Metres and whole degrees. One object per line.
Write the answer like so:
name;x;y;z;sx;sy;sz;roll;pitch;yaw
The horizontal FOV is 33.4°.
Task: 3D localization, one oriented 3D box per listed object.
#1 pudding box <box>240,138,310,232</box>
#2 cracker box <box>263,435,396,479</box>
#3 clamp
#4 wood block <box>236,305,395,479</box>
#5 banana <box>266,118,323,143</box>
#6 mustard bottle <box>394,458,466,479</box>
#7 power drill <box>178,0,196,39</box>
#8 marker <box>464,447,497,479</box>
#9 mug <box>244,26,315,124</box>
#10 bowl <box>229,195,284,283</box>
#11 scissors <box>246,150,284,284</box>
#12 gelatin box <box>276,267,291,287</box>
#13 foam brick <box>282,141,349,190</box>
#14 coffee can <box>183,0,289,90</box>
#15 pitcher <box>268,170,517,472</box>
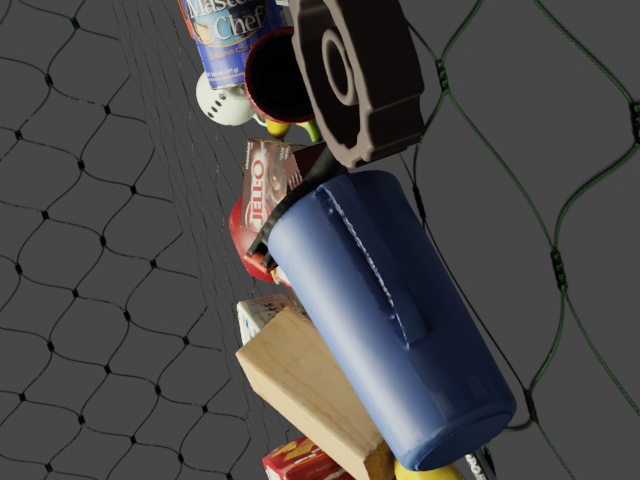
pudding box;-0.054;-0.062;1.276;0.090;0.039;0.113;14;100;50
cracker box;0.024;0.274;1.319;0.214;0.164;0.072;145;102;-78
clamp;-0.009;-0.033;1.028;0.039;0.171;0.120;35;165;22
wood block;0.013;0.177;1.205;0.206;0.090;0.091;36;159;33
banana;-0.039;-0.145;1.213;0.198;0.037;0.069;-151;52;-75
mustard bottle;0.137;0.275;1.069;0.192;0.058;0.096;-137;28;-64
power drill;-0.139;-0.318;1.357;0.188;0.057;0.184;151;103;-75
marker;0.146;0.203;1.008;0.020;0.020;0.121;93;155;-62
mug;-0.029;-0.169;1.051;0.081;0.093;0.117;-168;90;-82
bowl;-0.090;0.001;1.553;0.162;0.055;0.162;-23;-90;-85
scissors;-0.059;-0.012;1.367;0.096;0.016;0.202;51;158;45
gelatin box;-0.008;0.002;1.165;0.030;0.073;0.089;32;123;28
foam brick;-0.005;-0.073;1.156;0.078;0.051;0.053;151;100;-78
coffee can;-0.090;-0.243;1.138;0.103;0.102;0.140;-144;35;-70
pitcher;0.062;0.064;0.902;0.145;0.148;0.243;-47;59;32
